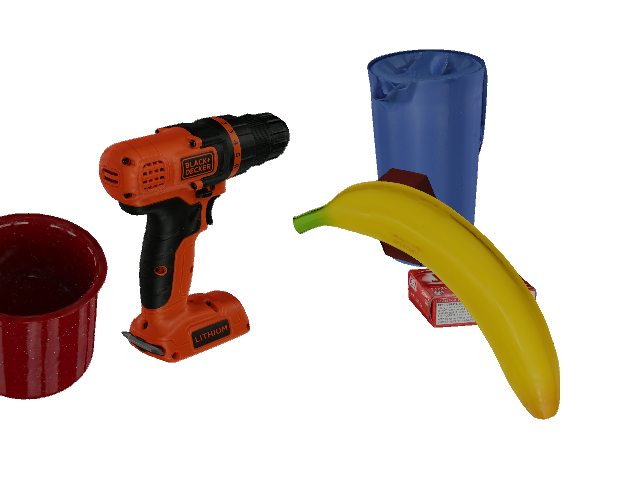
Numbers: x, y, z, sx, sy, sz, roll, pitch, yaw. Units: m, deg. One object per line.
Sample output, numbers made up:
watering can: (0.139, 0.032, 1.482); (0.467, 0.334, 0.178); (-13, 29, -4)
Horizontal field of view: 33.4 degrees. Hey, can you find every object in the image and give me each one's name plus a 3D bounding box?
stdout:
banana: (0.079, 0.023, 0.641); (0.198, 0.070, 0.037); (39, 30, 5)
mug: (-0.188, 0.049, 0.652); (0.093, 0.082, 0.117); (36, 47, 24)
foam brick: (0.084, -0.024, 1.057); (0.053, 0.078, 0.051); (-44, 36, -24)
pitcher: (0.133, -0.100, 1.263); (0.149, 0.243, 0.145); (-4, 25, -1)
power drill: (-0.096, -0.007, 0.872); (0.057, 0.188, 0.184); (18, 26, 41)
gelatin box: (0.123, 0.043, 0.879); (0.089, 0.030, 0.073); (-3, 16, -9)
